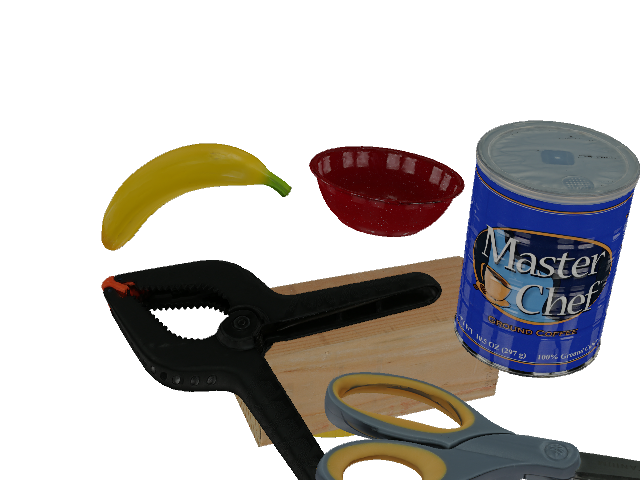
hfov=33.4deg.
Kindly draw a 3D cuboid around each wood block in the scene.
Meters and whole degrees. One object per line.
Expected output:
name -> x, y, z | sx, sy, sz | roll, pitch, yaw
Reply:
wood block -> 0.036, 0.085, 0.863 | 0.205, 0.090, 0.091 | -9, 35, -19

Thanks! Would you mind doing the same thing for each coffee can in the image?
coffee can -> 0.147, 0.005, 0.711 | 0.103, 0.140, 0.103 | 2, 32, -1

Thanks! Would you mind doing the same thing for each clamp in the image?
clamp -> -0.037, 0.055, 0.666 | 0.210, 0.164, 0.036 | 22, -35, 23

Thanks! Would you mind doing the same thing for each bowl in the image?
bowl -> 0.066, -0.046, 1.111 | 0.162, 0.055, 0.162 | 6, 23, -3

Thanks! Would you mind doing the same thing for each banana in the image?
banana -> -0.123, -0.041, 0.908 | 0.198, 0.069, 0.037 | -15, 16, 29

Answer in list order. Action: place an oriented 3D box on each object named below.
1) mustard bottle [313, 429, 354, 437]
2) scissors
mustard bottle -> 0.019, 0.162, 1.407 | 0.096, 0.192, 0.058 | -1, 16, -5
scissors -> 0.086, 0.102, 0.449 | 0.202, 0.016, 0.096 | 16, 33, 23
